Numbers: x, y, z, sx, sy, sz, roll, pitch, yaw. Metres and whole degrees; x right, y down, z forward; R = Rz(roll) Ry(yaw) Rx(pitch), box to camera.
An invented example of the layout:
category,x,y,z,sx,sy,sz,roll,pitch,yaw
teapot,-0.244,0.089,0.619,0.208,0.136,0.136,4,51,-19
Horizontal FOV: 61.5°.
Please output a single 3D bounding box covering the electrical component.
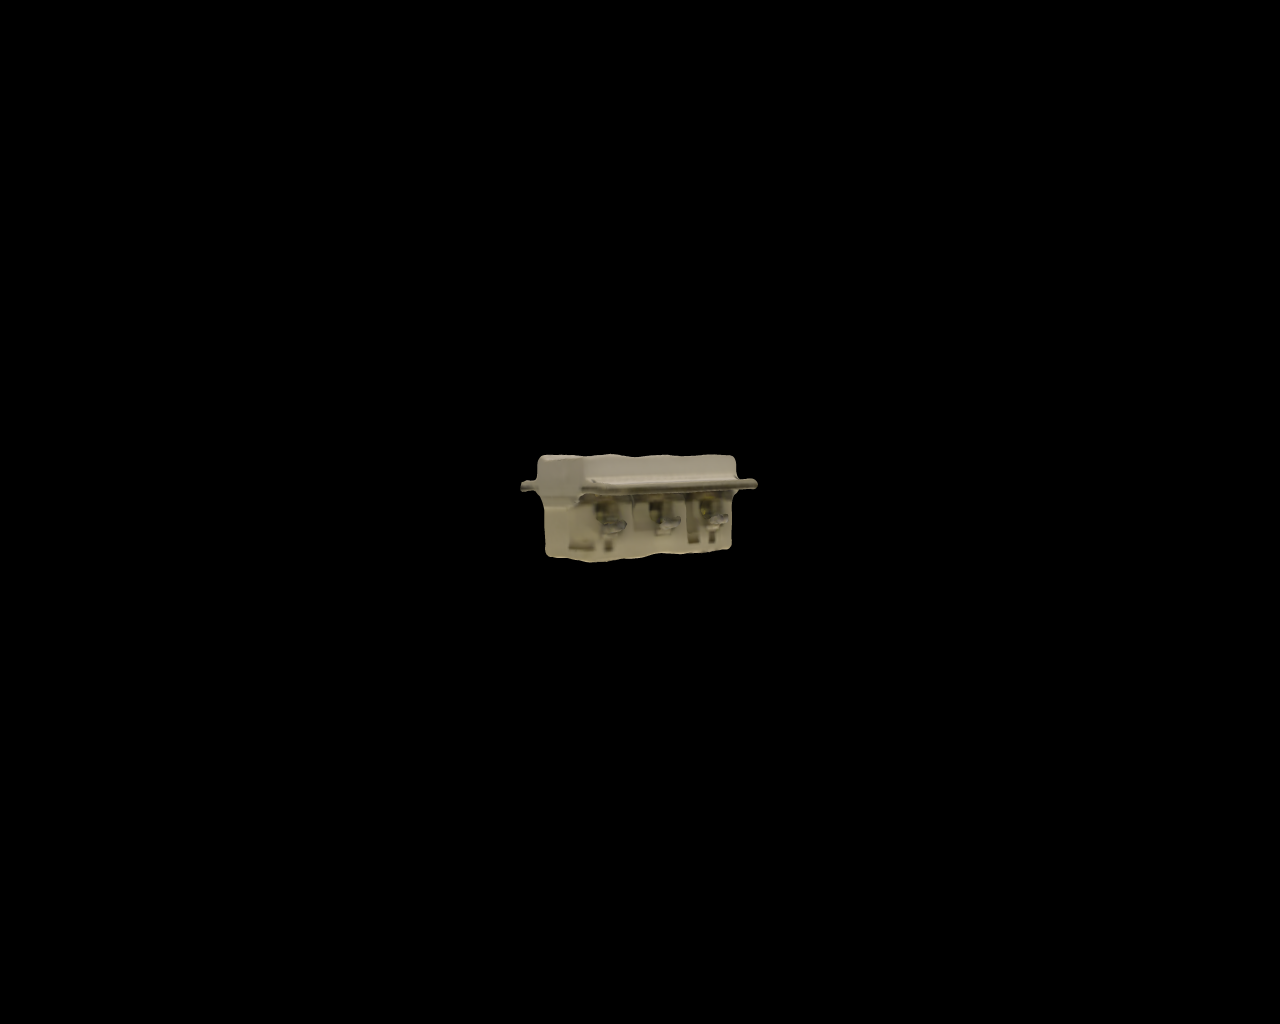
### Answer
category,x,y,z,sx,sy,sz,roll,pitch,yaw
electrical component,0.001,-0.003,0.650,0.121,0.063,0.078,-2,3,-40
